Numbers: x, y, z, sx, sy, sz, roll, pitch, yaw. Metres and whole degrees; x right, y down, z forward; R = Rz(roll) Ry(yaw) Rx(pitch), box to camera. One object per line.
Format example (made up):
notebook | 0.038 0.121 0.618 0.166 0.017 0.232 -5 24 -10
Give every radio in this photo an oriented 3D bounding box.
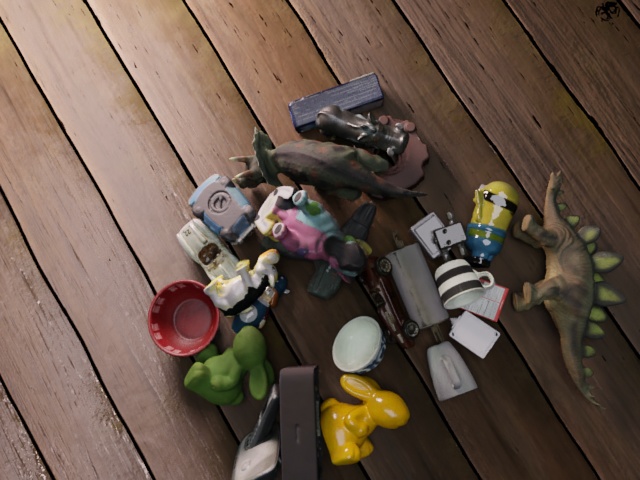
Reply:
radio | -0.036 0.367 1.074 0.073 0.131 0.229 -1 84 5

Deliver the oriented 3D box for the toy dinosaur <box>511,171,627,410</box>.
toy dinosaur | 0.492 0.097 1.066 0.199 0.105 0.471 0 89 2

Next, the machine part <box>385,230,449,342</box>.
machine part | 0.199 0.095 1.106 0.079 0.079 0.243 -23 82 3

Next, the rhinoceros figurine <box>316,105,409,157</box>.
rhinoceros figurine | 0.086 -0.222 1.076 0.190 0.112 0.073 23 87 12

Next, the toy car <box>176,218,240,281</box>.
toy car | -0.226 0.041 1.163 0.073 0.056 0.202 -43 82 0

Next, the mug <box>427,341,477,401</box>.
mug | 0.254 0.258 1.074 0.081 0.109 0.107 -25 69 7

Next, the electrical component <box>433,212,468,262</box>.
electrical component | 0.259 -0.008 1.079 0.063 0.021 0.094 -18 91 2

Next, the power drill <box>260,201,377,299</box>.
power drill | -0.010 -0.005 1.142 0.207 0.086 0.232 21 87 0

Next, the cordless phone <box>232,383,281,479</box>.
cordless phone | -0.106 0.389 1.056 0.089 0.147 0.184 16 108 -6

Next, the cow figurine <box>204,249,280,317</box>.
cow figurine | -0.141 0.090 1.093 0.167 0.068 0.098 -29 99 9

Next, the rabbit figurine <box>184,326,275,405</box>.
rabbit figurine | -0.166 0.257 1.088 0.159 0.121 0.170 43 108 0

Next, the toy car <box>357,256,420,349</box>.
toy car | 0.135 0.129 1.099 0.053 0.089 0.202 -17 82 -33

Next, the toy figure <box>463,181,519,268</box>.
toy figure | 0.349 -0.031 1.101 0.089 0.082 0.180 12 84 13

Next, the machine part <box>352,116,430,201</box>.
machine part | 0.145 -0.175 1.149 0.179 0.056 0.179 0 86 6

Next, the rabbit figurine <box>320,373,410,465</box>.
rabbit figurine | 0.094 0.347 1.072 0.173 0.121 0.162 -28 59 22

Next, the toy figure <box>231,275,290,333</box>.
toy figure | -0.125 0.137 1.144 0.064 0.058 0.154 38 88 -9

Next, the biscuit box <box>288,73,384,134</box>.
biscuit box | 0.034 -0.295 1.169 0.203 0.059 0.062 -17 85 3

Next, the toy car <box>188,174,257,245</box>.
toy car | -0.191 -0.057 1.145 0.162 0.103 0.109 41 87 18

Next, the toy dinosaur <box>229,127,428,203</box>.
toy dinosaur | -0.004 -0.145 1.063 0.405 0.192 0.131 12 99 37

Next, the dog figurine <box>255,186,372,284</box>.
dog figurine | -0.002 -0.003 1.058 0.219 0.192 0.108 35 84 -29
